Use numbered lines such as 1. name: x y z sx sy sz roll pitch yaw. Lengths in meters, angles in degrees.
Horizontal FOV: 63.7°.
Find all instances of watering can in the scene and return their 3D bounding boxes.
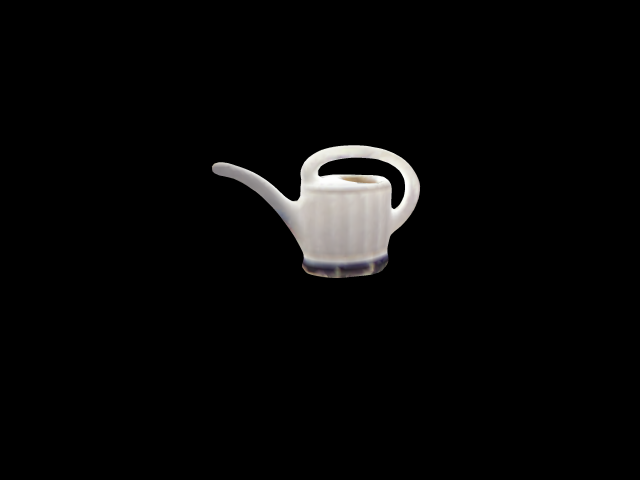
1. watering can: 0.003 -0.043 0.850 0.348 0.222 0.105 -4 15 -15
